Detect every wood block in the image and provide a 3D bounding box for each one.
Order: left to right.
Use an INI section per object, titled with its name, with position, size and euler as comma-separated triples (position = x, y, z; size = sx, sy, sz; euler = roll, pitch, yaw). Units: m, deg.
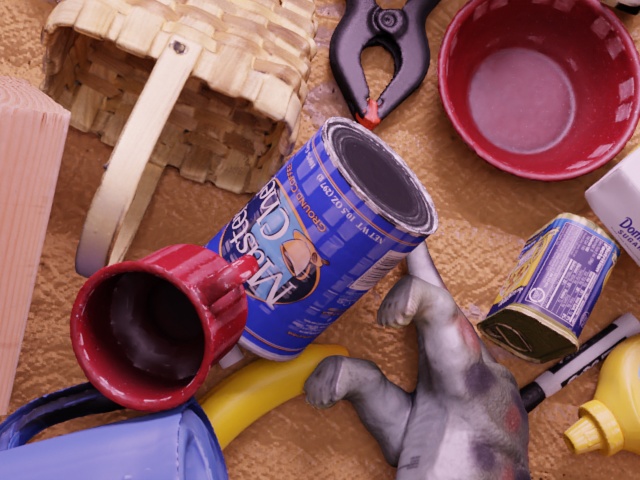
[wood block]
position = -0.234, 0.001, 0.676
size = 0.090, 0.090, 0.206
euler = 4, 109, -38

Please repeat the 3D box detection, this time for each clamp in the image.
[clamp]
position = 0.041, -0.174, 0.831
size = 0.120, 0.039, 0.171
euler = 18, 77, 2

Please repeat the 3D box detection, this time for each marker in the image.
[marker]
position = 0.190, 0.095, 0.802
size = 0.121, 0.020, 0.020
euler = -33, 84, -12

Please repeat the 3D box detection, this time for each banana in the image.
[banana]
position = -0.062, 0.136, 0.757
size = 0.069, 0.037, 0.197
euler = 44, 78, -18

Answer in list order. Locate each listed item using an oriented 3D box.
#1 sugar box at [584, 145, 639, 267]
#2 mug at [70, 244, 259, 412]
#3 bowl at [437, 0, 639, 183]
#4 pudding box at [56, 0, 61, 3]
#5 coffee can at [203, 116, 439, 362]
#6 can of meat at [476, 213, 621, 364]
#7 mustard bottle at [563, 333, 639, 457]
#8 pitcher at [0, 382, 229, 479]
[sugar box]
position = 0.266, -0.037, 0.782
size = 0.093, 0.048, 0.175
euler = 51, 45, 6
[mug]
position = -0.086, 0.043, 0.661
size = 0.117, 0.081, 0.093
euler = -36, 90, 21
[bowl]
position = 0.163, -0.116, 0.824
size = 0.162, 0.055, 0.162
euler = 1, 78, -7
[pudding box]
position = -0.185, -0.235, 0.817
size = 0.090, 0.039, 0.113
euler = -37, 83, -12
[coffee can]
position = -0.005, 0.001, 0.723
size = 0.103, 0.102, 0.140
euler = 48, 115, 4
[can of meat]
position = 0.165, 0.036, 0.770
size = 0.057, 0.102, 0.084
euler = 31, 74, 0
[mustard bottle]
position = 0.265, 0.109, 0.788
size = 0.191, 0.058, 0.096
euler = -24, 88, -11
[pitcher]
position = -0.179, 0.180, 0.673
size = 0.243, 0.149, 0.145
euler = -12, 97, 6
